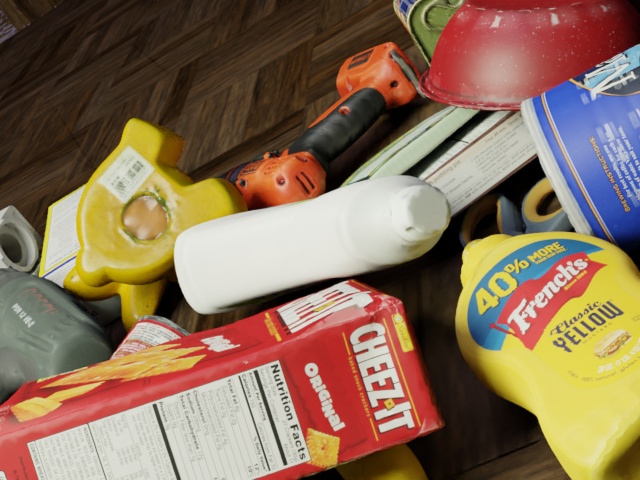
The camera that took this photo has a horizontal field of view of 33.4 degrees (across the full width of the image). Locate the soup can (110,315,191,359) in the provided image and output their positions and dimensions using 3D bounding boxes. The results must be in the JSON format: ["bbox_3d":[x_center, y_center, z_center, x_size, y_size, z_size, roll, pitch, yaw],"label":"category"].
[{"bbox_3d":[-0.126,0.111,0.729,0.069,0.068,0.102,-7,38,47],"label":"soup can"}]

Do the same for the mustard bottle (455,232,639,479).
[{"bbox_3d":[0.121,0.044,0.522,0.096,0.058,0.192,-36,30,-3],"label":"mustard bottle"}]

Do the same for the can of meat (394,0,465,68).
[{"bbox_3d":[0.107,-0.167,0.875,0.057,0.102,0.084,-32,23,7],"label":"can of meat"}]

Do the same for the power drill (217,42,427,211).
[{"bbox_3d":[-0.007,-0.085,0.925,0.187,0.057,0.185,-47,19,-19],"label":"power drill"}]

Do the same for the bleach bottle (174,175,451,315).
[{"bbox_3d":[-0.004,0.001,0.682,0.102,0.068,0.251,-16,0,-27],"label":"bleach bottle"}]

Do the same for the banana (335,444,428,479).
[{"bbox_3d":[0.026,0.139,0.521,0.070,0.037,0.198,-29,26,15],"label":"banana"}]

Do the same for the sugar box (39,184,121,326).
[{"bbox_3d":[-0.216,0.014,1.007,0.093,0.048,0.176,-29,39,16],"label":"sugar box"}]

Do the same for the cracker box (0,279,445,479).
[{"bbox_3d":[-0.060,0.085,0.556,0.213,0.072,0.164,-18,3,-4],"label":"cracker box"}]

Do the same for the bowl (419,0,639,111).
[{"bbox_3d":[0.142,-0.133,0.692,0.162,0.055,0.162,-7,23,3],"label":"bowl"}]

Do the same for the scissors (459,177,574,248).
[{"bbox_3d":[0.133,0.013,0.629,0.096,0.016,0.202,-32,26,9],"label":"scissors"}]

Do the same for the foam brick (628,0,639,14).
[{"bbox_3d":[0.227,-0.178,0.738,0.078,0.051,0.053,-48,34,-20],"label":"foam brick"}]

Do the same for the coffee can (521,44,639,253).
[{"bbox_3d":[0.195,-0.061,0.576,0.140,0.102,0.102,-27,27,19],"label":"coffee can"}]

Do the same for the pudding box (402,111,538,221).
[{"bbox_3d":[0.094,-0.047,0.733,0.113,0.039,0.090,-39,10,0],"label":"pudding box"}]
